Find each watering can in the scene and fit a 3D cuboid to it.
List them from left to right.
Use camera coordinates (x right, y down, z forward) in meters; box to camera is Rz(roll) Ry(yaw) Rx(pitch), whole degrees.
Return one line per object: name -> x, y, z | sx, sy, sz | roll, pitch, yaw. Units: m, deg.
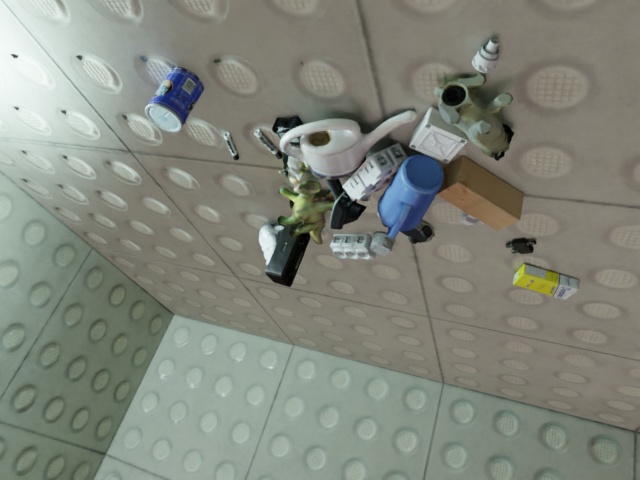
watering can -> 0.076, -0.245, 1.318 | 0.347, 0.106, 0.221 | -6, 160, 9

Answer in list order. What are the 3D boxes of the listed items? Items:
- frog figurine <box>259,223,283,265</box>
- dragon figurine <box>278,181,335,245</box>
frog figurine -> -0.190, 0.022, 1.975 | 0.122, 0.162, 0.135 | 28, 153, -11
dragon figurine -> 0.005, -0.086, 1.712 | 0.242, 0.124, 0.404 | -5, 154, 28
